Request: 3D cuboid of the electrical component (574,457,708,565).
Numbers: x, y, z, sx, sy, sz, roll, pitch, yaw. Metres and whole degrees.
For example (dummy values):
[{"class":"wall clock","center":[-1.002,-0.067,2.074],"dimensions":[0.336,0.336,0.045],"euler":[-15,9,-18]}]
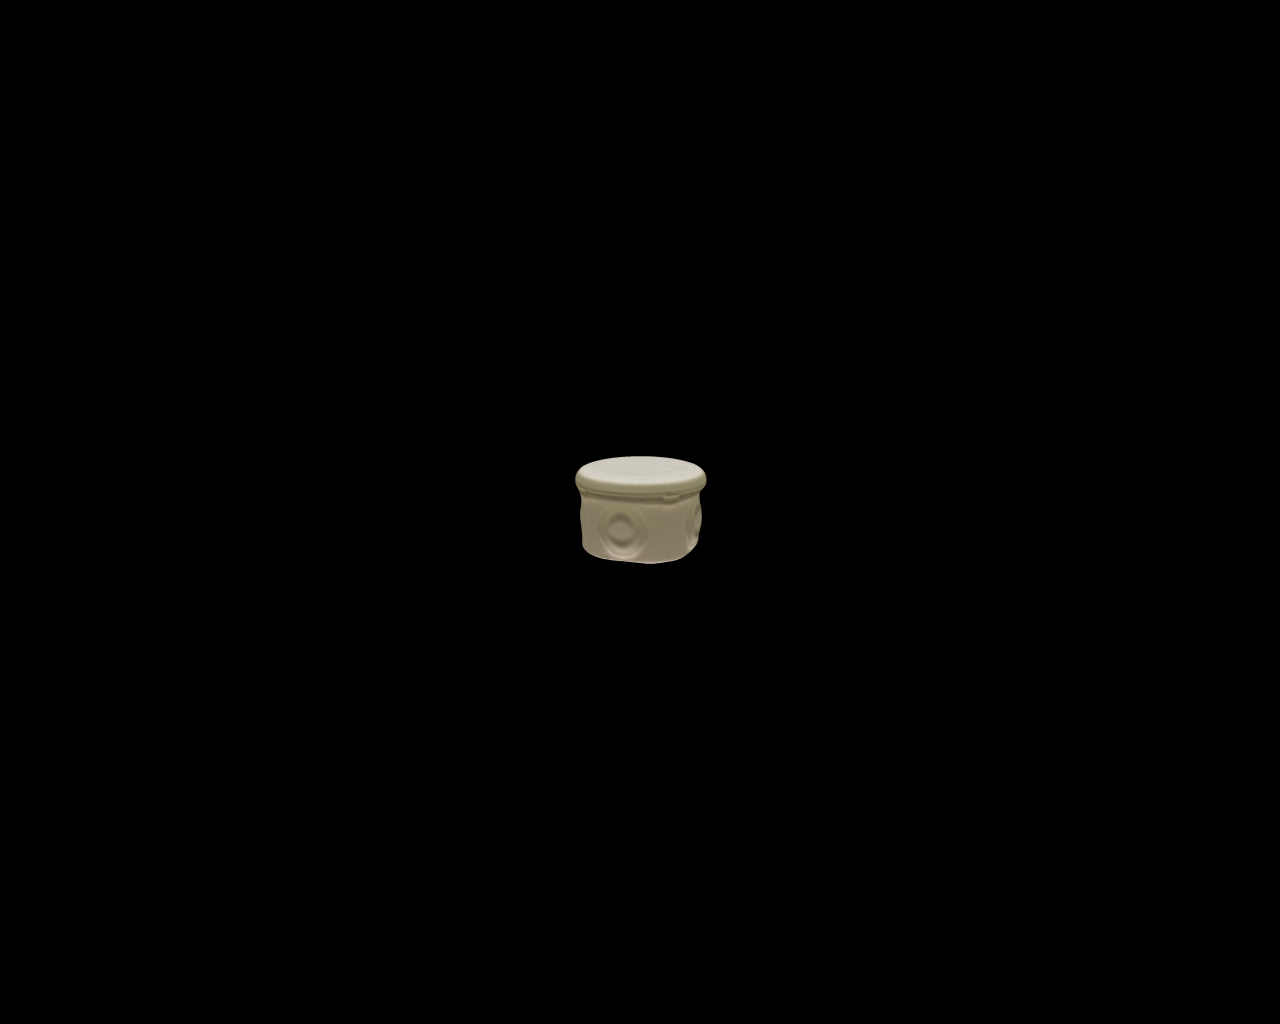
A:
[{"class":"electrical component","center":[0.001,-0.003,0.650],"dimensions":[0.080,0.051,0.080],"euler":[0,15,0]}]
